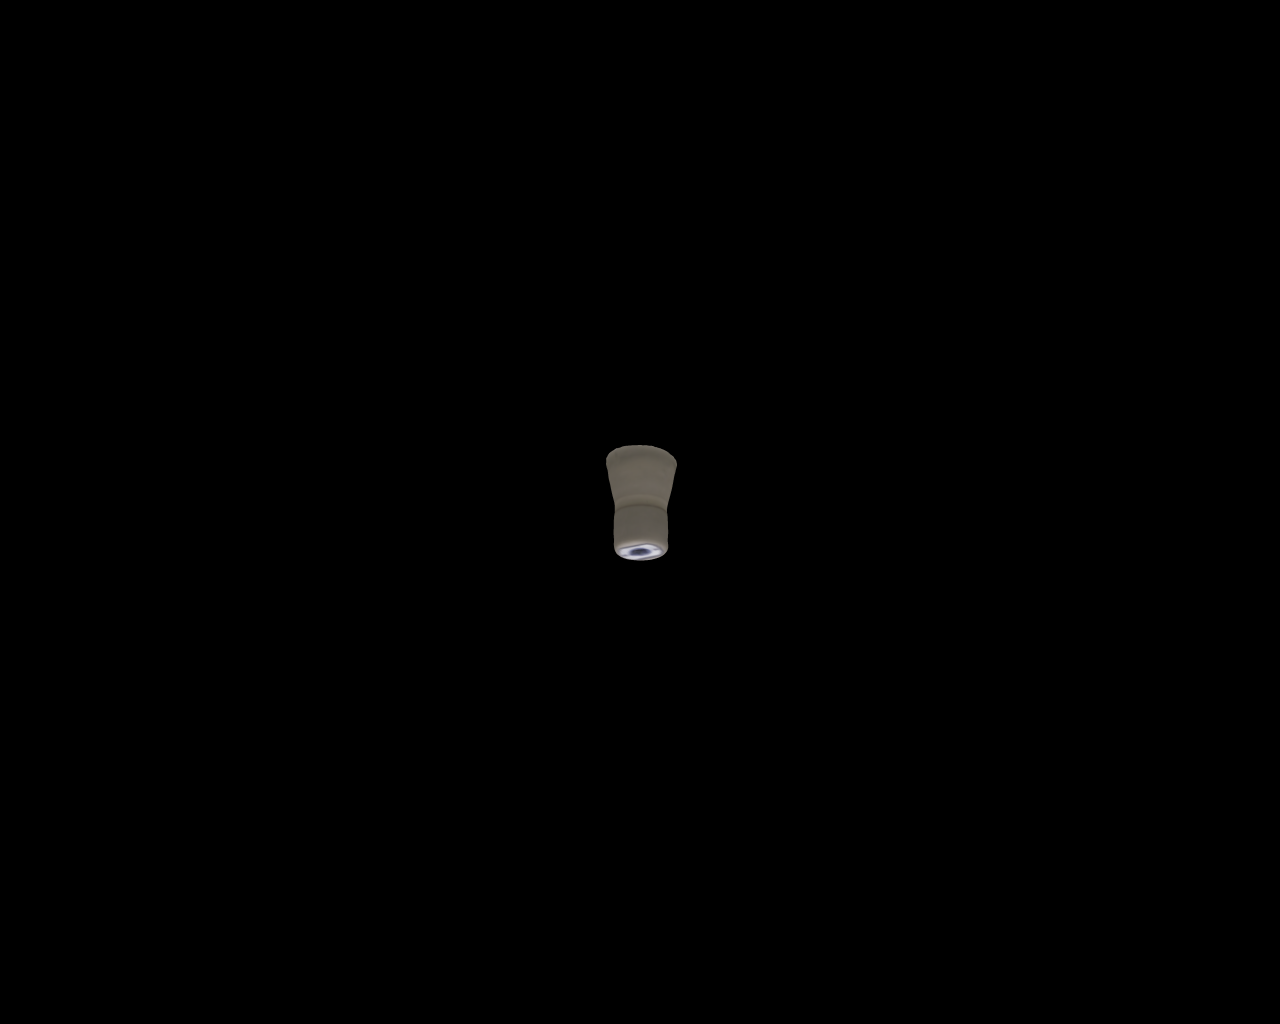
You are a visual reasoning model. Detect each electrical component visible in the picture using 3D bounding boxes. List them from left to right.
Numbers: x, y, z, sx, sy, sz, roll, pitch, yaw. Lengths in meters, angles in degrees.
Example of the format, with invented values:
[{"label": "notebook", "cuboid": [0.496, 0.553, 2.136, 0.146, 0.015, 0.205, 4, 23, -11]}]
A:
[{"label": "electrical component", "cuboid": [0.001, -0.003, 0.650, 0.044, 0.065, 0.044, 0, -25, 0]}]
